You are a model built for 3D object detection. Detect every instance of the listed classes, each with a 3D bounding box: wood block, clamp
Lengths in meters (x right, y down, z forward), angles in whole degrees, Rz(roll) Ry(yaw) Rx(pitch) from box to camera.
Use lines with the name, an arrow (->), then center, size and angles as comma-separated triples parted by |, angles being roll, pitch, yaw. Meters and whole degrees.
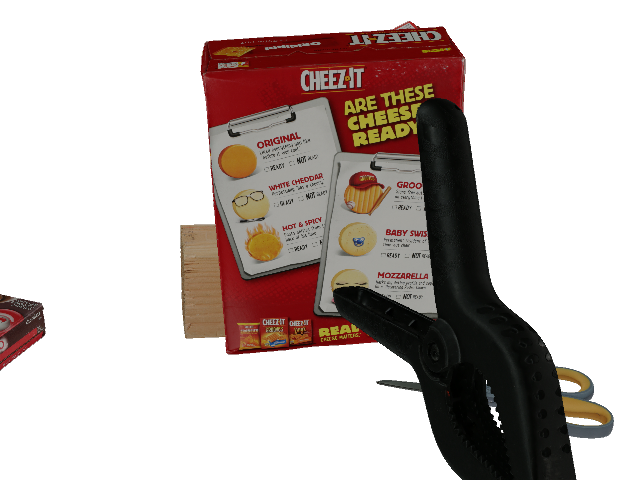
wood block -> -0.034, 0.037, 1.057 | 0.206, 0.091, 0.090 | -1, 19, -9
clamp -> 0.072, 0.043, 0.532 | 0.036, 0.165, 0.210 | -6, 45, -25

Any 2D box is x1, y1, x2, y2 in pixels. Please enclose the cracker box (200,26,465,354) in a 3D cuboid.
cracker box -> 0.009, -0.031, 0.728 | 0.164, 0.214, 0.072 | -4, 30, -4

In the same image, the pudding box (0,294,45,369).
pudding box -> -0.316, 0.079, 0.944 | 0.114, 0.039, 0.090 | 8, 24, 20

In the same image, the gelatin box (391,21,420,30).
gelatin box -> 0.052, -0.139, 0.926 | 0.089, 0.030, 0.073 | -30, -32, -18

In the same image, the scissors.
scissors -> 0.157, 0.127, 0.939 | 0.202, 0.016, 0.096 | 14, 29, 12
